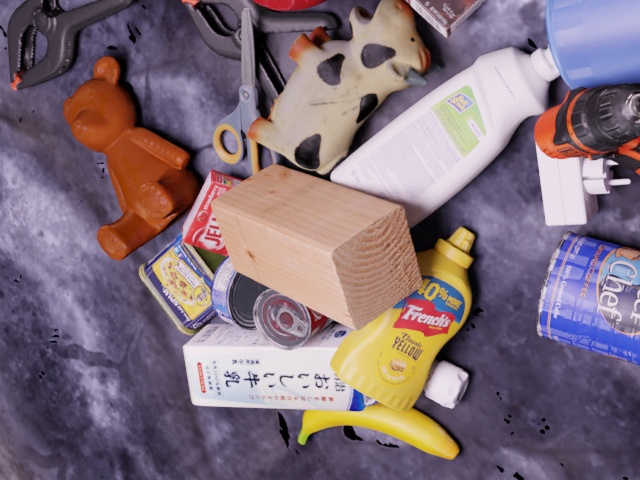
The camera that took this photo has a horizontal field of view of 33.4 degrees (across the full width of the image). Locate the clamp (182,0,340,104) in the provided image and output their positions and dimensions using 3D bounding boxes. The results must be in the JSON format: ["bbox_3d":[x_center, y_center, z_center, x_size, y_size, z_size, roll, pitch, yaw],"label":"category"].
[{"bbox_3d":[-0.062,-0.219,1.099,0.171,0.039,0.120,40,115,5],"label":"clamp"}]

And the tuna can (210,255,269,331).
[{"bbox_3d":[-0.078,0.054,1.169,0.034,0.085,0.086,17,115,42],"label":"tuna can"}]

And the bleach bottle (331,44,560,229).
[{"bbox_3d":[0.130,-0.096,1.018,0.251,0.068,0.102,-35,88,31],"label":"bleach bottle"}]

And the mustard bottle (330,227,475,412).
[{"bbox_3d":[0.097,0.072,1.069,0.096,0.058,0.191,30,94,-20],"label":"mustard bottle"}]

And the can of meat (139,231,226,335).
[{"bbox_3d":[-0.144,0.044,1.222,0.084,0.057,0.102,-40,86,31],"label":"can of meat"}]

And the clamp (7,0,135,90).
[{"bbox_3d":[-0.313,-0.264,1.225,0.164,0.036,0.210,49,123,8],"label":"clamp"}]

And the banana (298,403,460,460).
[{"bbox_3d":[0.058,0.200,1.176,0.198,0.037,0.069,1,124,30],"label":"banana"}]

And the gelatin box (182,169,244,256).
[{"bbox_3d":[-0.102,-0.026,1.168,0.073,0.030,0.089,19,122,-20],"label":"gelatin box"}]

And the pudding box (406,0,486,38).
[{"bbox_3d":[0.108,-0.254,0.968,0.090,0.039,0.113,-44,84,1],"label":"pudding box"}]

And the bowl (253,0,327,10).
[{"bbox_3d":[-0.047,-0.269,1.007,0.162,0.055,0.162,31,161,11],"label":"bowl"}]

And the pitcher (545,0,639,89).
[{"bbox_3d":[0.308,-0.179,0.843,0.243,0.149,0.145,-7,103,34],"label":"pitcher"}]

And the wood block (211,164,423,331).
[{"bbox_3d":[-0.007,0.001,1.044,0.206,0.090,0.091,22,138,50],"label":"wood block"}]

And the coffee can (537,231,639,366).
[{"bbox_3d":[0.279,0.058,0.960,0.140,0.102,0.103,16,114,24],"label":"coffee can"}]

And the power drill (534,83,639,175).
[{"bbox_3d":[0.281,-0.072,0.860,0.187,0.184,0.057,22,88,-7],"label":"power drill"}]

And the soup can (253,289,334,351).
[{"bbox_3d":[-0.016,0.067,1.129,0.069,0.102,0.068,10,111,26],"label":"soup can"}]

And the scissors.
[{"bbox_3d":[-0.088,-0.149,1.122,0.096,0.016,0.202,10,126,35],"label":"scissors"}]
